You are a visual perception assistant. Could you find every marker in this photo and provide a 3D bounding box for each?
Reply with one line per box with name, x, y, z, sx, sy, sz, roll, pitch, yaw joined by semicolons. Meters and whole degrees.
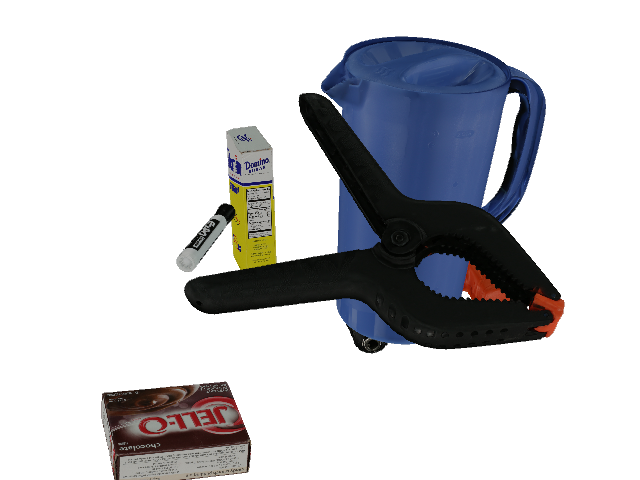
marker;-0.109;-0.005;1.036;0.020;0.020;0.121;0;26;17

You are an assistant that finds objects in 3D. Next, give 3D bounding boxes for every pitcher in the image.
pitcher;0.086;-0.040;0.893;0.149;0.243;0.144;19;32;24

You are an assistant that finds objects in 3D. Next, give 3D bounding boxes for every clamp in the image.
clamp;0.036;0.013;0.627;0.210;0.164;0.036;29;-25;15

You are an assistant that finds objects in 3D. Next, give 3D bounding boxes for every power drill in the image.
power drill;0.116;0.064;1.202;0.187;0.057;0.184;-3;28;-3

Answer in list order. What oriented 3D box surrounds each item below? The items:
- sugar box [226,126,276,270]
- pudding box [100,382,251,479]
sugar box;-0.086;-0.044;1.326;0.048;0.176;0.093;-10;25;-13
pudding box;-0.122;0.161;0.892;0.113;0.039;0.090;-5;26;-17
